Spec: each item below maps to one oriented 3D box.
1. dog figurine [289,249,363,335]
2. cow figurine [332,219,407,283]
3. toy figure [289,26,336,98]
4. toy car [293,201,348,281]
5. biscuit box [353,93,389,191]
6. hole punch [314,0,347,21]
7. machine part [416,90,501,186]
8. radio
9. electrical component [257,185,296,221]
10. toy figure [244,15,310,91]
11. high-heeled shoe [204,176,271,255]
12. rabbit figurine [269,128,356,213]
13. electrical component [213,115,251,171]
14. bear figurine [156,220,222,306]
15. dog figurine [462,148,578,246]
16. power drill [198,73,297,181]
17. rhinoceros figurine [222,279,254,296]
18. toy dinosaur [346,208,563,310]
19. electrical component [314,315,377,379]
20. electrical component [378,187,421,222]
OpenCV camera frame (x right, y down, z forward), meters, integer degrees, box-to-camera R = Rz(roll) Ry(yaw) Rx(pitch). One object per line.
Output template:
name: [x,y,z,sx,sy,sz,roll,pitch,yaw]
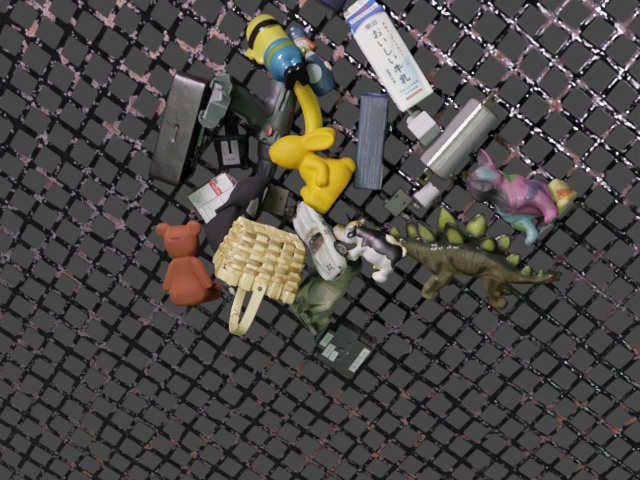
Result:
dog figurine: [0.027,0.120,1.263,0.190,0.172,0.121,-37,72,-14]
cow figurine: [0.105,0.005,1.178,0.167,0.068,0.098,40,127,11]
toy figure: [-0.021,-0.377,1.125,0.064,0.058,0.154,-32,101,-4]
toy car: [-0.002,-0.004,1.189,0.073,0.056,0.202,-50,57,36]
biscuit box: [0.111,-0.213,1.164,0.063,0.059,0.202,5,108,3]
hole punch: [0.017,-0.526,1.063,0.116,0.092,0.142,26,103,-8]
machine part: [0.296,-0.212,1.144,0.079,0.079,0.243,37,105,-8]
radio: [-0.288,-0.237,1.145,0.073,0.131,0.229,21,107,-3]
electrical component: [-0.105,-0.084,1.226,0.102,0.045,0.078,8,92,0]
toy figure: [-0.083,-0.379,1.079,0.082,0.180,0.089,-7,138,-37]
high-heeled shoe: [-0.179,-0.045,1.217,0.145,0.248,0.086,-34,70,-27]
rabbit figurine: [-0.020,-0.161,1.128,0.173,0.122,0.162,34,110,-9]
electrical component: [-0.194,-0.214,1.190,0.075,0.048,0.119,0,108,3]
bear figurine: [-0.311,0.054,1.259,0.120,0.132,0.195,-9,88,5]
dog figurine: [0.417,-0.110,1.154,0.219,0.191,0.108,45,144,15]
power drill: [-0.143,-0.240,1.115,0.207,0.086,0.232,12,104,-41]
rhinoceros figurine: [-0.142,0.069,1.264,0.190,0.073,0.112,-16,116,6]
toy dinosaur: [0.282,0.031,1.185,0.472,0.105,0.198,7,120,18]
electrical component: [0.055,0.255,1.311,0.134,0.058,0.115,34,104,-7]
electrical component: [0.179,-0.087,1.217,0.094,0.021,0.063,39,105,-7]
